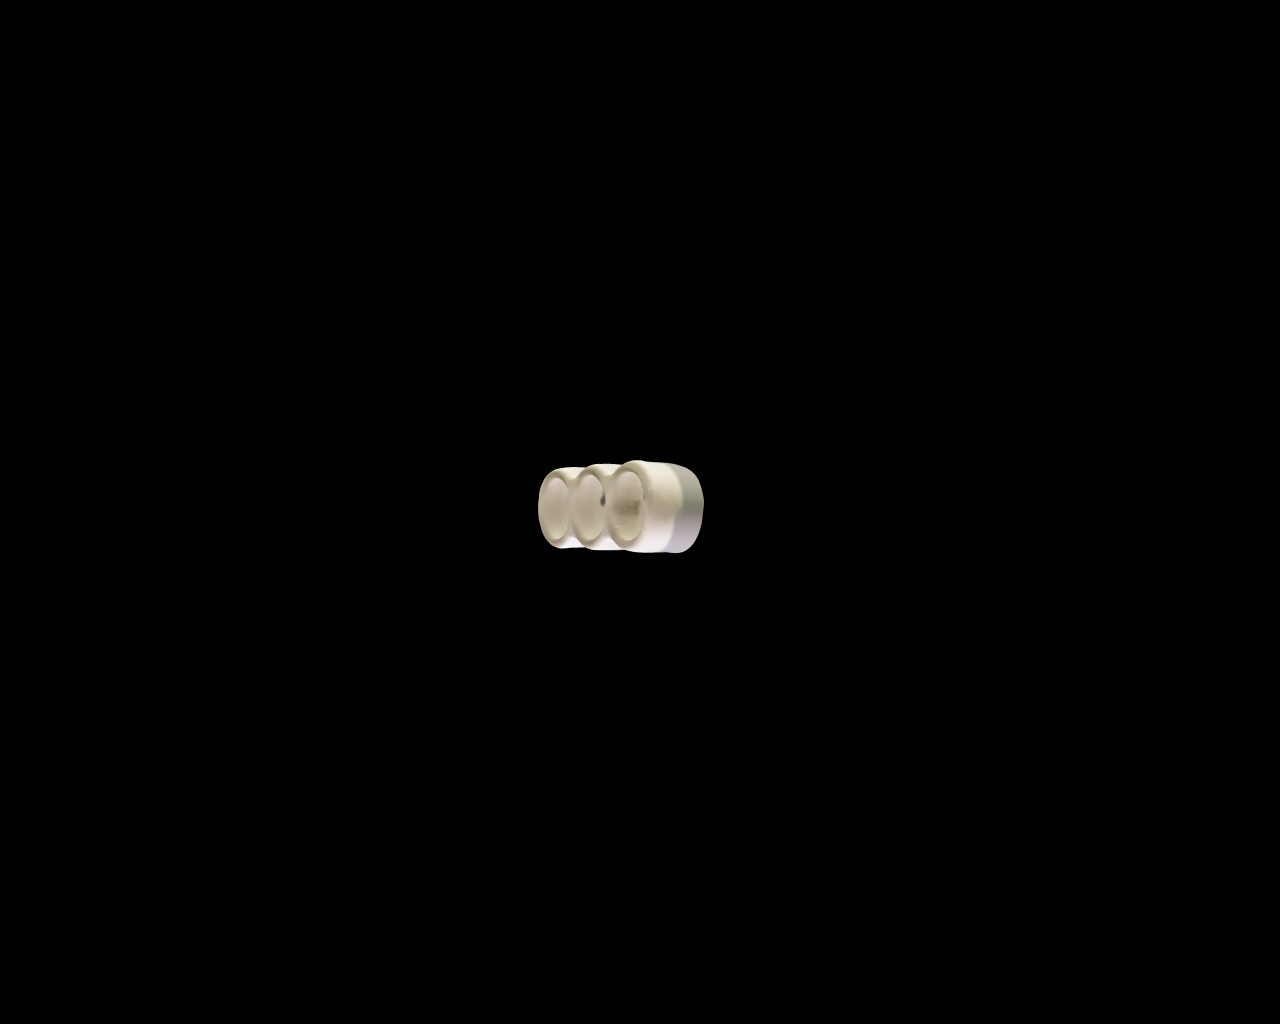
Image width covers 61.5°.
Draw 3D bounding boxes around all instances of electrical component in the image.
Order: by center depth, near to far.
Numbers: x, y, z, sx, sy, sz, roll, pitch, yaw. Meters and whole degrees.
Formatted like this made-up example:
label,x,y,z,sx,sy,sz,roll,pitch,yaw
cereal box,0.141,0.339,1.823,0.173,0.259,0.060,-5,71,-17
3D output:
label,x,y,z,sx,sy,sz,roll,pitch,yaw
electrical component,0.001,-0.003,0.650,0.074,0.052,0.138,0,0,-32
